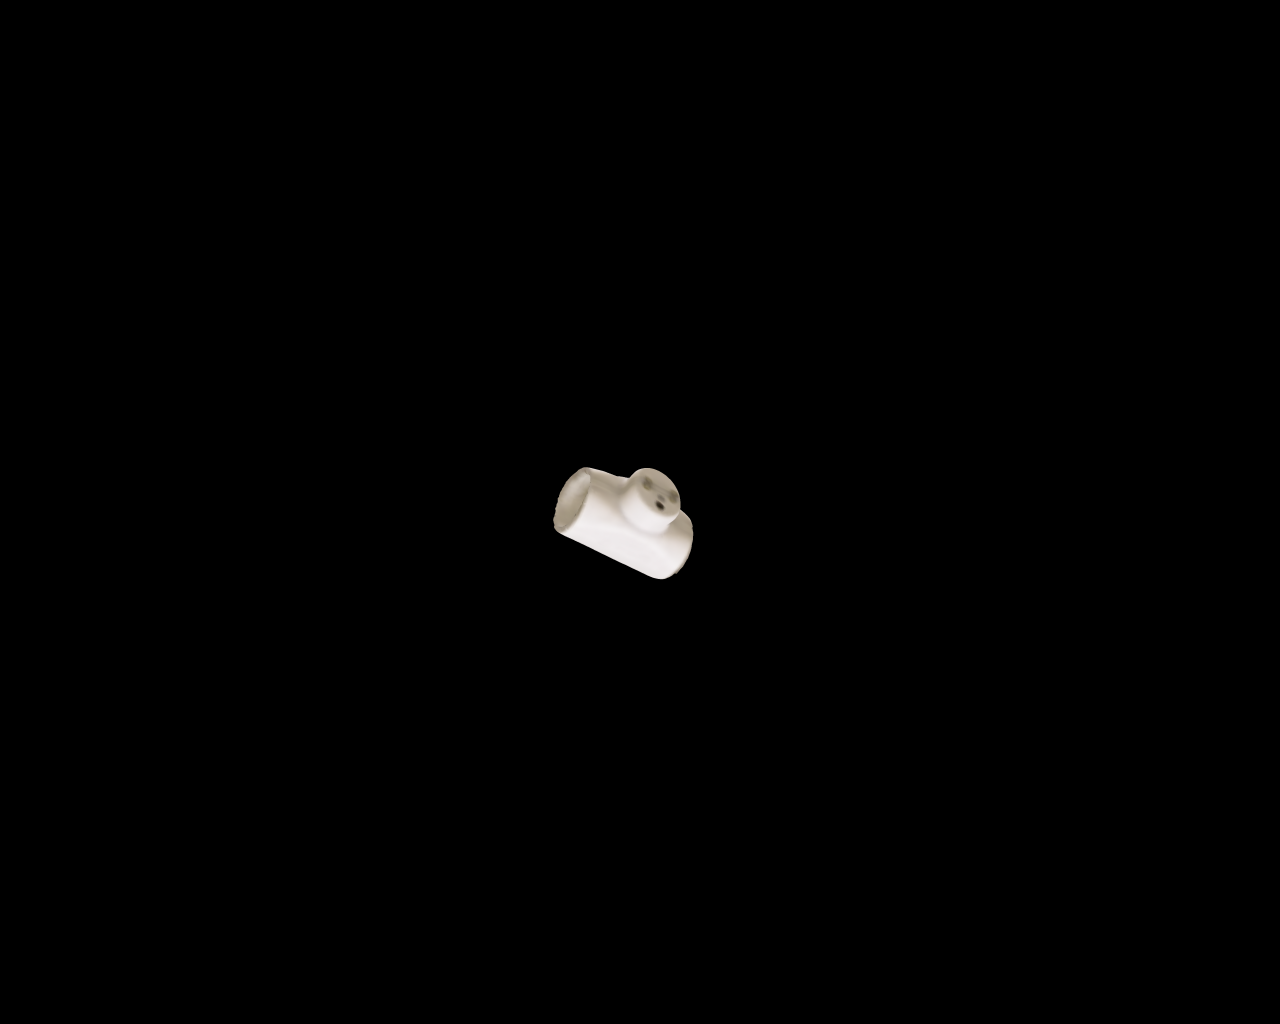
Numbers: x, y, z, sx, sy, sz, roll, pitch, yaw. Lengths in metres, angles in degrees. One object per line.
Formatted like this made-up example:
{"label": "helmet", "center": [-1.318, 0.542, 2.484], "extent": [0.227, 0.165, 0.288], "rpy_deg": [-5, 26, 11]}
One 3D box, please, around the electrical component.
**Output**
{"label": "electrical component", "center": [0.001, -0.003, 0.650], "extent": [0.077, 0.044, 0.079], "rpy_deg": [26, -49, -25]}
